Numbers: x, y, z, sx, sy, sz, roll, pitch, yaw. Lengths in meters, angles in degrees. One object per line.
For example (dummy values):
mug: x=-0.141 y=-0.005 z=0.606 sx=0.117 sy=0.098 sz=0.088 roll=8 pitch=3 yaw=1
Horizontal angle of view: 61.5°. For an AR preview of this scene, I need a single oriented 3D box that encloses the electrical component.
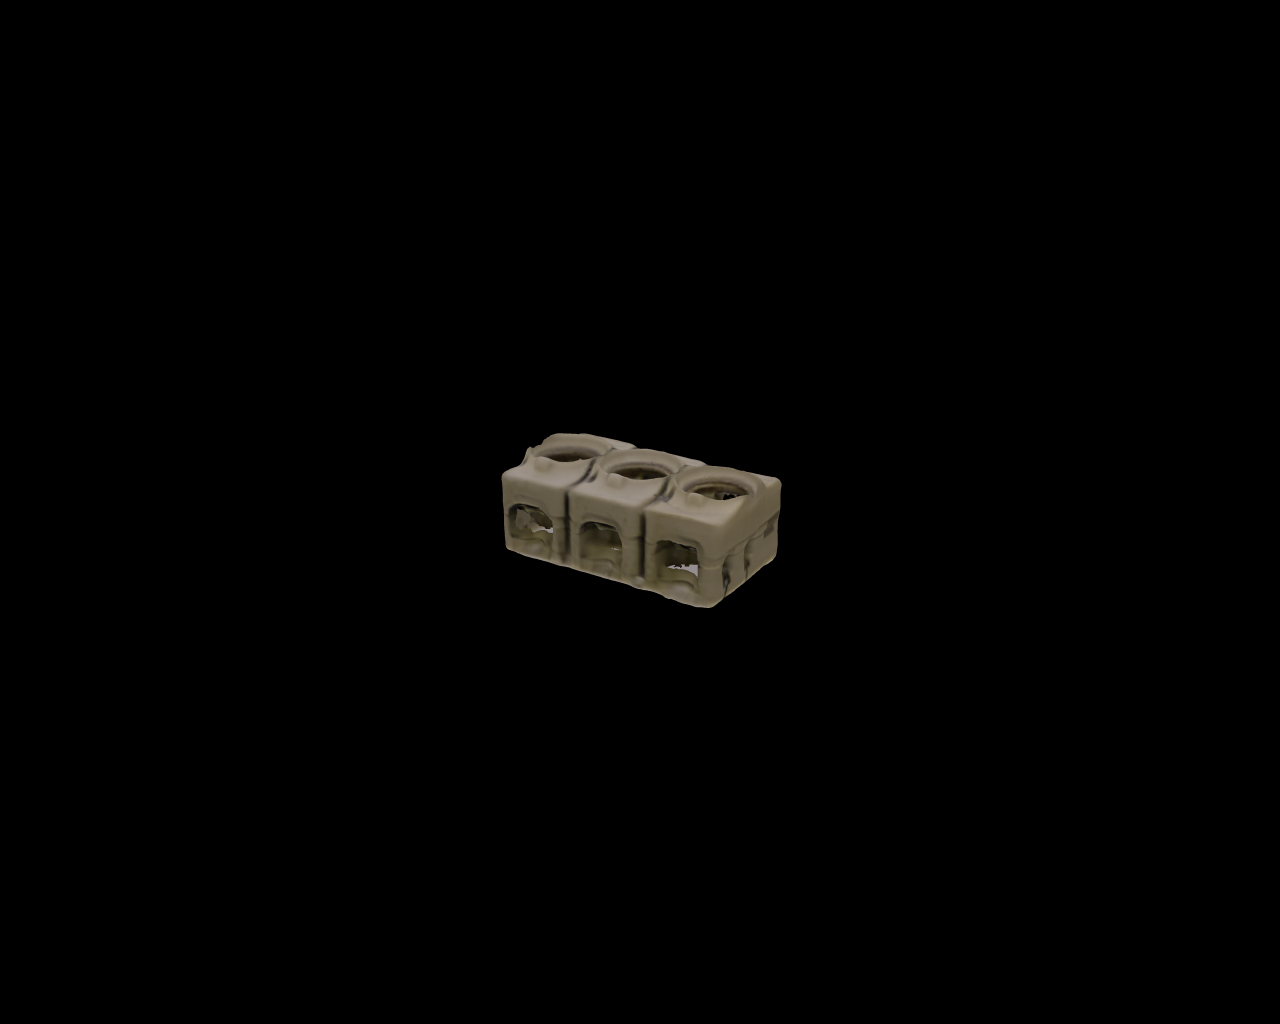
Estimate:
electrical component: x=0.001 y=-0.003 z=0.650 sx=0.150 sy=0.061 sz=0.090 roll=14 pitch=27 yaw=29
